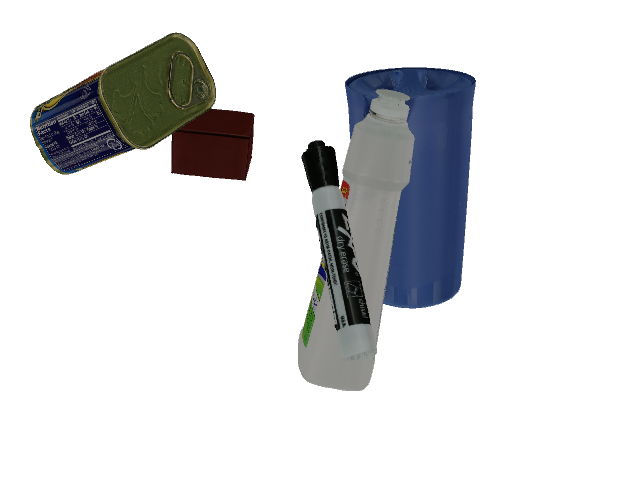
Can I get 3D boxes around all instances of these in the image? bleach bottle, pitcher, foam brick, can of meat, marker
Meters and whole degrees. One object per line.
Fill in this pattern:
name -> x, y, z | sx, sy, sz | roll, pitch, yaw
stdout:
bleach bottle -> 0.035, -0.004, 0.899 | 0.068, 0.251, 0.102 | 10, 21, -4
pitcher -> 0.102, -0.060, 1.138 | 0.149, 0.243, 0.145 | -8, 22, -13
foam brick -> -0.107, -0.098, 1.071 | 0.078, 0.051, 0.053 | 6, 33, 1
can of meat -> -0.135, -0.091, 0.724 | 0.084, 0.057, 0.101 | -15, 19, 38
marker -> 0.009, 0.003, 0.567 | 0.020, 0.121, 0.020 | -10, -17, -3
